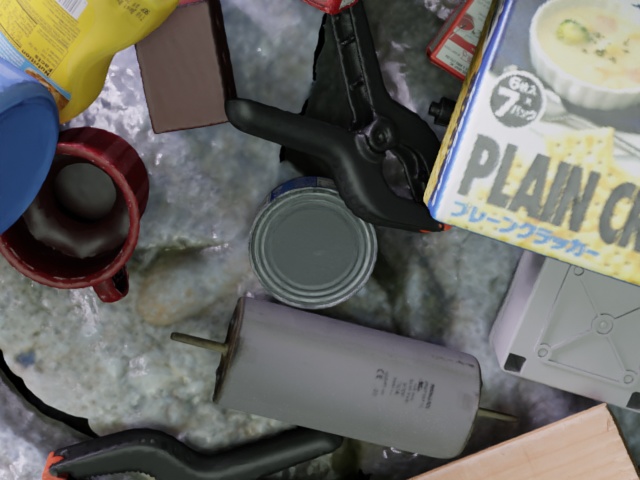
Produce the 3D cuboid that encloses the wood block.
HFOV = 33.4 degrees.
[{"bbox_3d":[0.119,0.194,0.729,0.206,0.090,0.091,-24,69,12],"label":"wood block"}]

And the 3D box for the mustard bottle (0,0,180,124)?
[{"bbox_3d":[-0.166,-0.122,0.638,0.096,0.058,0.192,46,132,-8],"label":"mustard bottle"}]

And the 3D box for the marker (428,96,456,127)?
[{"bbox_3d":[0.129,-0.070,0.697,0.121,0.020,0.020,15,108,-5],"label":"marker"}]

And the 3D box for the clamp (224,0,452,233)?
[{"bbox_3d":[0.019,-0.061,0.671,0.120,0.039,0.171,-40,106,-18],"label":"clamp"}]

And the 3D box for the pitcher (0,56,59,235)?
[{"bbox_3d":[-0.278,-0.086,0.593,0.243,0.145,0.149,30,96,12],"label":"pitcher"}]

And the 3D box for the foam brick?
[{"bbox_3d":[-0.084,-0.111,0.669,0.051,0.053,0.078,-8,109,3],"label":"foam brick"}]

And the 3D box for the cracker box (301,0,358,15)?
[{"bbox_3d":[-0.016,-0.255,0.579,0.164,0.072,0.214,28,117,5],"label":"cracker box"}]

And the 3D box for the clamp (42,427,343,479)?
[{"bbox_3d":[-0.093,0.180,0.779,0.210,0.036,0.165,21,107,-10],"label":"clamp"}]

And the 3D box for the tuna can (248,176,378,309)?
[{"bbox_3d":[-0.005,0.001,0.717,0.086,0.033,0.086,0,109,0],"label":"tuna can"}]

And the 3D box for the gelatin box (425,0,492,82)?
[{"bbox_3d":[0.121,-0.133,0.671,0.073,0.030,0.089,31,107,-10],"label":"gelatin box"}]

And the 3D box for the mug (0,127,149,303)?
[{"bbox_3d":[-0.151,-0.015,0.688,0.093,0.081,0.117,-21,107,8],"label":"mug"}]
